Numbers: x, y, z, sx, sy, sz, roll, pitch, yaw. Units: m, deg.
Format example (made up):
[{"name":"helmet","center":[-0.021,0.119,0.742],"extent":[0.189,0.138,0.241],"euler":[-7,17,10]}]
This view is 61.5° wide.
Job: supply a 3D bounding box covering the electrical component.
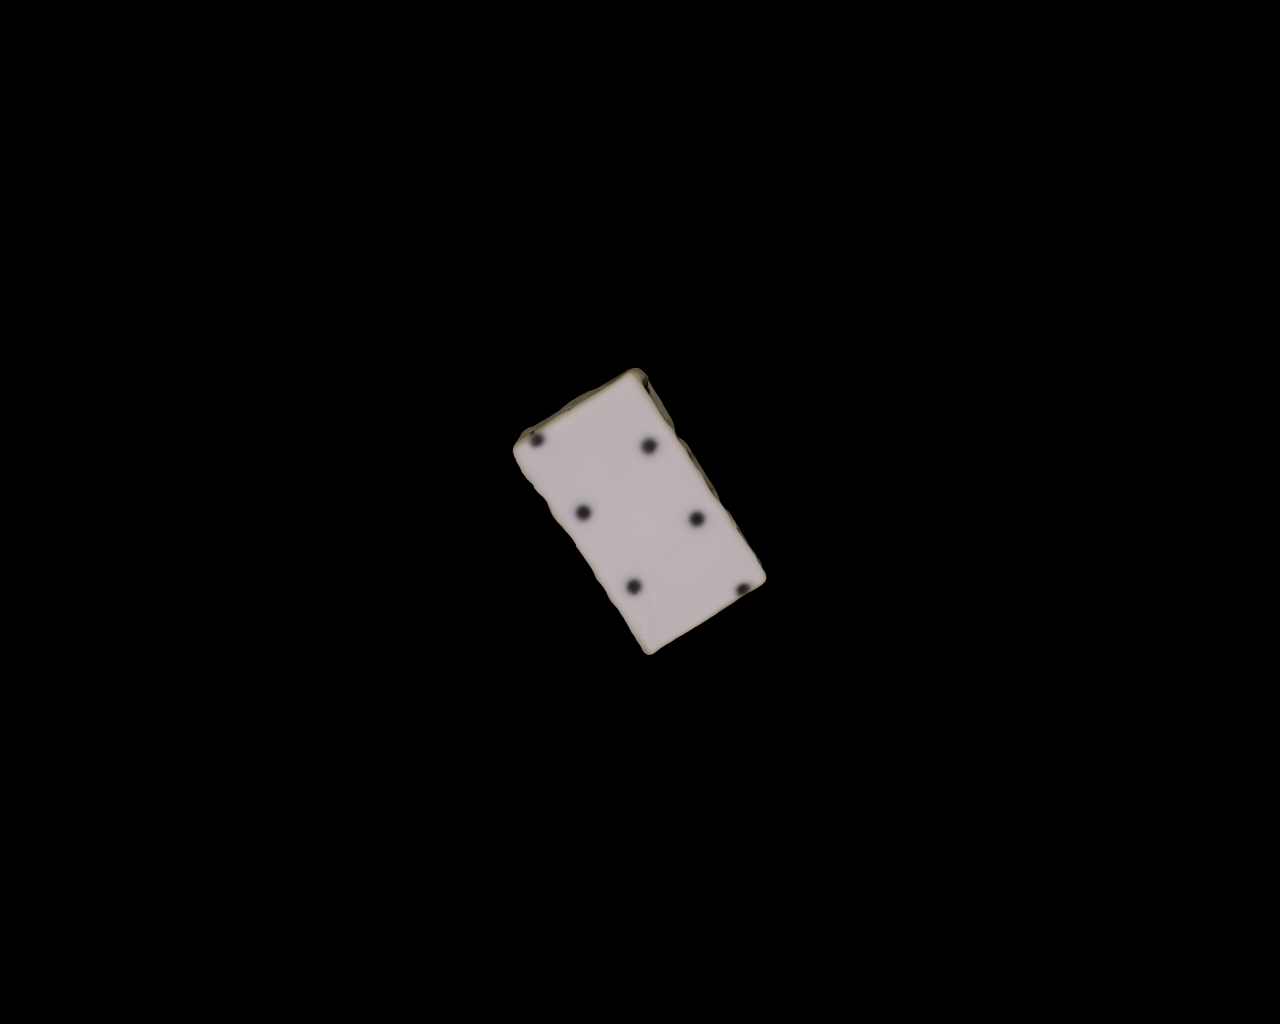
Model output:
[{"name":"electrical component","center":[0.001,-0.003,0.650],"extent":[0.089,0.150,0.062],"euler":[-31,8,5]}]
